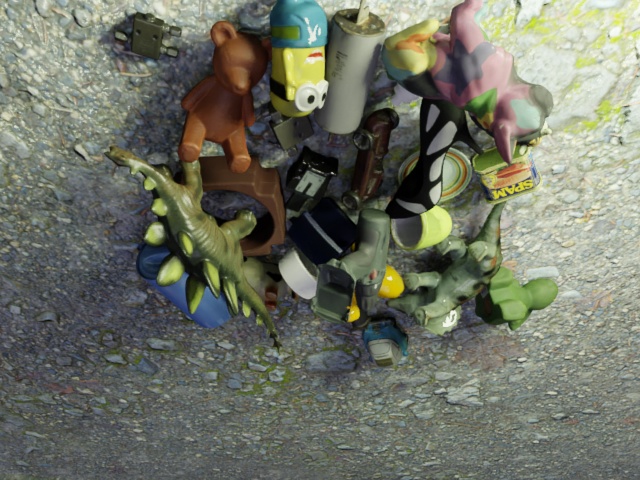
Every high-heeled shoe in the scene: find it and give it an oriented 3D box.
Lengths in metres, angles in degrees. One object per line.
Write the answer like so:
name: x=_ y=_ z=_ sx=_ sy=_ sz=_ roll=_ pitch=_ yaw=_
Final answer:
high-heeled shoe: x=0.153 y=-0.129 z=0.893 sx=0.145 sy=0.086 sz=0.249 roll=33 pitch=131 yaw=-20

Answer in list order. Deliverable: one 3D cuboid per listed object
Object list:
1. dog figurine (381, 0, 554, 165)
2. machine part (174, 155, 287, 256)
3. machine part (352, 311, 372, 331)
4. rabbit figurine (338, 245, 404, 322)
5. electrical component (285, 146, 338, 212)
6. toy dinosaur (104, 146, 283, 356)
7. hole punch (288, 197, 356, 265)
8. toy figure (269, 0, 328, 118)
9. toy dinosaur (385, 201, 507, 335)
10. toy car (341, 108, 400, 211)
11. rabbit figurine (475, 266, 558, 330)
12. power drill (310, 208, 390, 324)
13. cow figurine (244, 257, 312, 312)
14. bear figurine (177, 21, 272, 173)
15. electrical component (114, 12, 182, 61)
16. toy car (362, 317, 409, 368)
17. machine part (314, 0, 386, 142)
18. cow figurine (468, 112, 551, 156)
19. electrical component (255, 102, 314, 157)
dog figurine: x=0.201 y=-0.200 z=0.731 sx=0.192 sy=0.108 sz=0.219 roll=-19 pitch=95 yaw=22
machine part: x=-0.168 y=-0.061 z=1.010 sx=0.202 sy=0.087 sz=0.200 roll=-3 pitch=139 yaw=4
machine part: x=0.073 y=0.165 z=1.293 sx=0.084 sy=0.039 sz=0.138 roll=-27 pitch=124 yaw=18
rabbit figurine: x=0.092 y=0.080 z=1.139 sx=0.173 sy=0.122 sz=0.162 roll=-4 pitch=120 yaw=37
electrical component: x=-0.023 y=-0.106 z=0.979 sx=0.075 sy=0.048 sz=0.119 roll=18 pitch=137 yaw=-16
toy dinosaur: x=-0.183 y=0.024 z=0.896 sx=0.105 sy=0.199 sz=0.470 roll=-18 pitch=133 yaw=26
hole punch: x=-0.002 y=-0.003 z=1.031 sx=0.142 sy=0.092 sz=0.115 roll=45 pitch=127 yaw=1
toy figure: x=-0.031 y=-0.263 z=0.750 sx=0.082 sy=0.089 sz=0.180 roll=-14 pitch=114 yaw=-22
toy dinosaur: x=0.297 y=0.068 z=1.118 sx=0.192 sy=0.131 sz=0.404 roll=3 pitch=138 yaw=-47
toy car: x=0.087 y=-0.130 z=0.911 sx=0.053 sy=0.089 sz=0.202 roll=29 pitch=141 yaw=18
rabbit figurine: x=0.444 y=0.140 z=1.196 sx=0.170 sy=0.121 sz=0.159 roll=-8 pitch=144 yaw=-11
power drill: x=0.066 y=0.070 z=0.966 sx=0.086 sy=0.207 sz=0.231 roll=22 pitch=119 yaw=27
cow figurine: x=-0.099 y=0.085 z=1.166 sx=0.195 sy=0.127 sz=0.085 roll=15 pitch=139 yaw=7
bear figurine: x=-0.133 y=-0.212 z=0.806 sx=0.120 sy=0.132 sz=0.196 roll=11 pitch=145 yaw=-28
electrical component: x=-0.252 y=-0.300 z=0.786 sx=0.094 sy=0.021 sz=0.063 roll=14 pitch=138 yaw=-11
toy car: x=0.166 y=0.270 z=1.365 sx=0.109 sy=0.103 sz=0.161 roll=-12 pitch=139 yaw=15
machine part: x=0.041 y=-0.244 z=0.793 sx=0.079 sy=0.079 sz=0.243 roll=8 pitch=140 yaw=-7
cow figurine: x=0.304 y=-0.182 z=0.837 sx=0.167 sy=0.098 sz=0.068 roll=19 pitch=133 yaw=-27
electrical component: x=-0.057 y=-0.189 z=0.892 sx=0.078 sy=0.045 sz=0.102 roll=-36 pitch=135 yaw=-1
